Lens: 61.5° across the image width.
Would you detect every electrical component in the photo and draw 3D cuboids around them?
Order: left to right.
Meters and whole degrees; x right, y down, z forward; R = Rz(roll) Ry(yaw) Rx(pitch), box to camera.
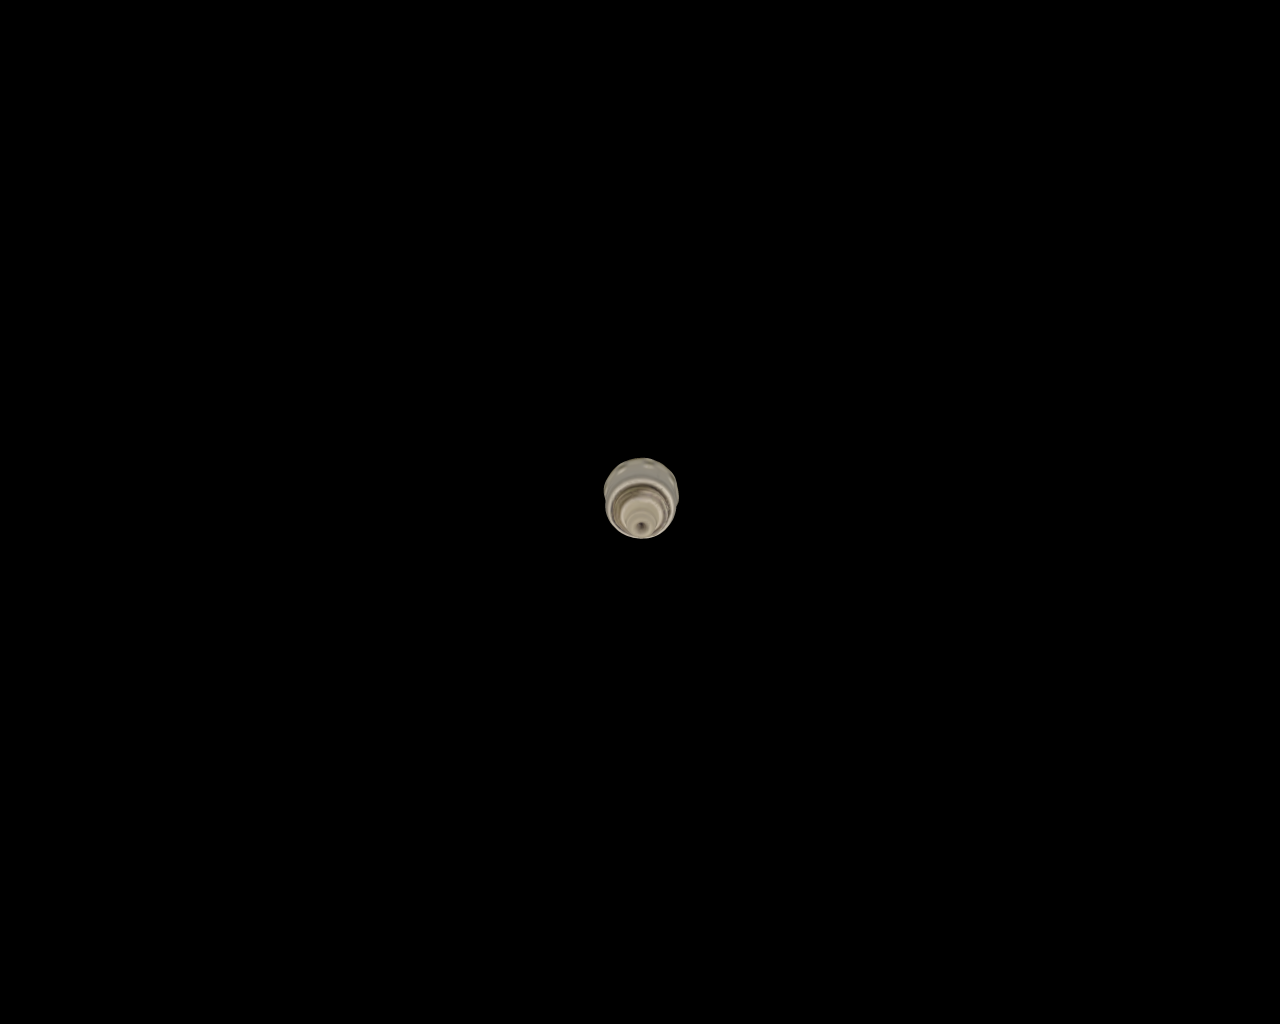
[{"bbox_3d":[0.001,-0.003,0.650,0.048,0.048,0.062,0,24,0],"label":"electrical component"}]
